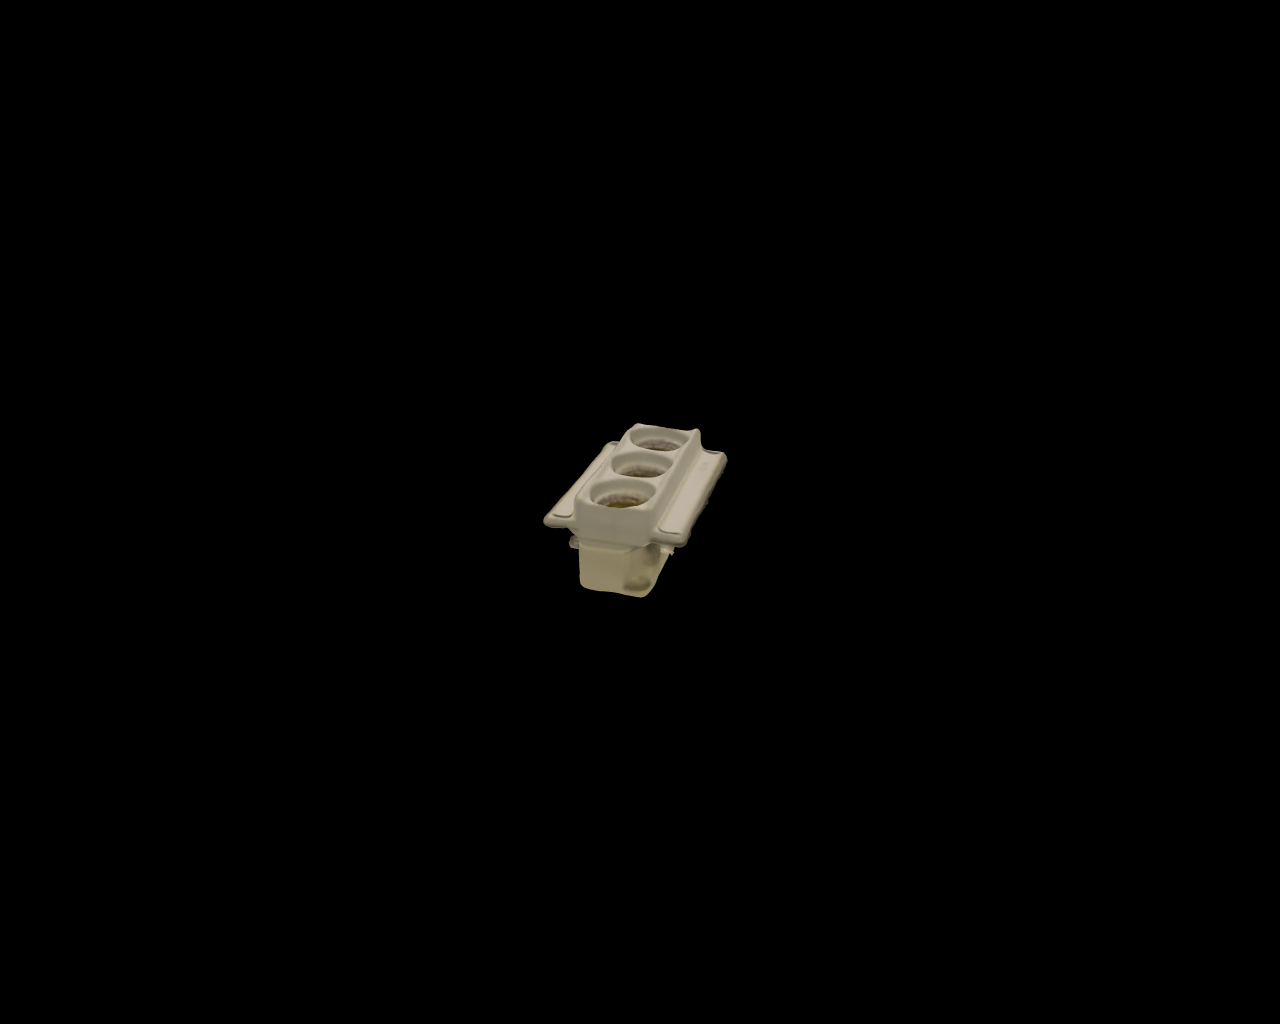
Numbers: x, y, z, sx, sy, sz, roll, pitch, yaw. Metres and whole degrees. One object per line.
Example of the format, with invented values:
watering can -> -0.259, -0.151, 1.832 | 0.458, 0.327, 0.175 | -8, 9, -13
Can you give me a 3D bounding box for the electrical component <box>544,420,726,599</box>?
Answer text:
electrical component -> 0.001, -0.003, 0.650 | 0.079, 0.063, 0.121 | 7, 27, 14
